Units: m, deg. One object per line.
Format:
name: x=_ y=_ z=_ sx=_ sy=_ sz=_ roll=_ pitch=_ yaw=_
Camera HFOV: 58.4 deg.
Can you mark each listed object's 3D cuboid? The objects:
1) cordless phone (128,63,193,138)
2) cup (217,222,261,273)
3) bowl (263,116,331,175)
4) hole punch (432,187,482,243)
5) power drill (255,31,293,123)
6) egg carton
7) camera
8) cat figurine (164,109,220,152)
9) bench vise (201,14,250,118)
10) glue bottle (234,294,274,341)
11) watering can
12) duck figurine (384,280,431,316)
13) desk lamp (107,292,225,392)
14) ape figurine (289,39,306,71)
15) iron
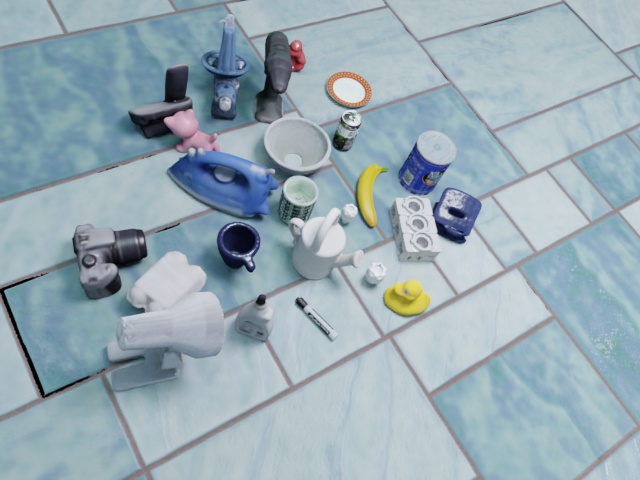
cordless phone: x=-0.370 y=-0.336 z=1.332 sx=0.148 sy=0.185 sz=0.094 roll=-26 pitch=70 yaw=-26
cup: x=-0.172 y=0.031 z=1.228 sx=0.092 sy=0.095 sz=0.117 roll=-21 pitch=68 yaw=-24
bowl: x=-0.061 y=-0.219 z=1.413 sx=0.167 sy=0.074 sz=0.167 roll=7 pitch=60 yaw=-11
hole punch: x=0.335 y=-0.061 z=1.420 sx=0.108 sy=0.091 sz=0.101 roll=24 pitch=58 yaw=0
power drill: x=-0.112 y=-0.392 z=1.419 sx=0.076 sy=0.208 sz=0.229 roll=4 pitch=60 yaw=-13
egg carton: x=-0.310 y=0.096 z=1.169 sx=0.107 sy=0.069 sz=0.150 roll=36 pitch=58 yaw=7
camera: x=-0.421 y=0.028 z=1.160 sx=0.137 sy=0.100 sz=0.143 roll=-11 pitch=64 yaw=-20
cat figurine: x=-0.298 y=-0.253 z=1.344 sx=0.128 sy=0.117 sz=0.067 roll=24 pitch=58 yaw=0
bench vise: x=-0.217 y=-0.420 z=1.401 sx=0.122 sy=0.219 sz=0.207 roll=-14 pitch=65 yaw=-21
glue bottle: x=-0.123 y=0.146 z=1.129 sx=0.078 sy=0.173 sz=0.037 roll=22 pitch=58 yaw=-1
watering can: x=0.012 y=0.003 z=1.236 sx=0.173 sy=0.194 sz=0.101 roll=15 pitch=58 yaw=-6
duck figurine: x=0.204 y=0.121 z=1.283 sx=0.104 sy=0.086 sz=0.077 roll=13 pitch=58 yaw=-7
desk lamp: x=-0.283 y=0.184 z=1.041 sx=0.204 sy=0.213 sz=0.118 roll=-11 pitch=64 yaw=-20
ape figurine: x=-0.072 y=-0.508 z=1.565 sx=0.078 sy=0.092 sz=0.076 roll=27 pitch=58 yaw=1
iron: x=-0.221 y=-0.152 z=1.293 sx=0.258 sy=0.141 sz=0.118 roll=18 pitch=58 yaw=-4
